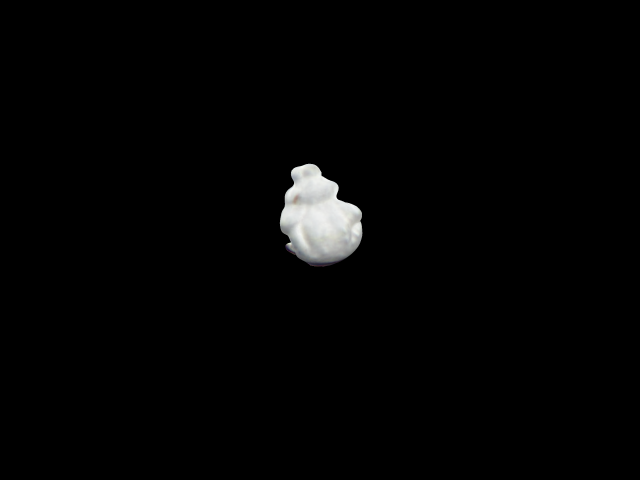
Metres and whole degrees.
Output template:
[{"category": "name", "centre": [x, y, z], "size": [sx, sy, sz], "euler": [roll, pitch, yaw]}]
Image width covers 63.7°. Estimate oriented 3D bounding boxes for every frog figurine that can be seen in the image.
[{"category": "frog figurine", "centre": [0.003, -0.043, 0.850], "size": [0.137, 0.156, 0.125], "euler": [0, 30, 0]}]
